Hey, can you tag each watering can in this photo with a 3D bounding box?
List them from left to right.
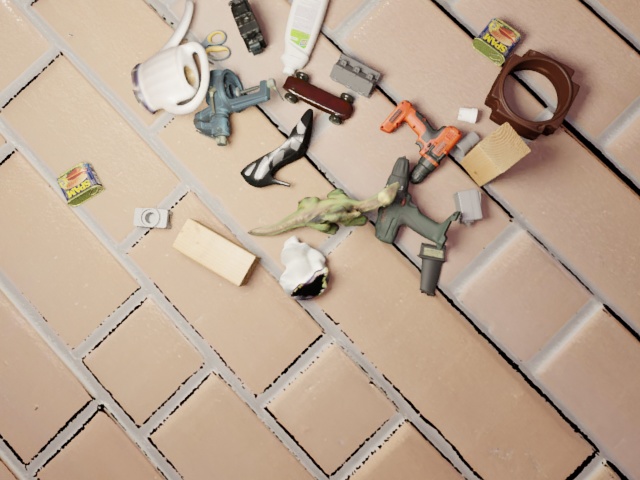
[{"bbox_3d":[-0.408,-0.483,1.411,0.223,0.103,0.353,-17,70,15],"label":"watering can"}]

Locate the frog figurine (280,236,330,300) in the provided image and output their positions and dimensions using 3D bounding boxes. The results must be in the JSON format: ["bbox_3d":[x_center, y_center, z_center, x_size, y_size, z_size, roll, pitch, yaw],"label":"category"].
[{"bbox_3d":[-0.052,0.075,1.359,0.137,0.121,0.162,-46,48,8],"label":"frog figurine"}]

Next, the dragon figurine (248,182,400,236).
[{"bbox_3d":[0.004,-0.065,1.291,0.410,0.242,0.122,-18,90,-1],"label":"dragon figurine"}]
